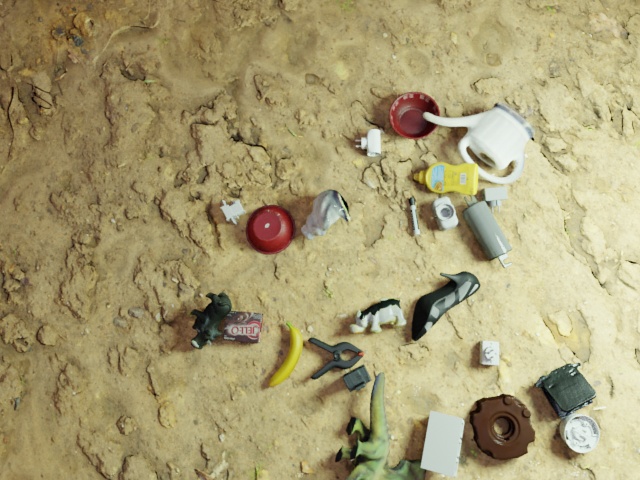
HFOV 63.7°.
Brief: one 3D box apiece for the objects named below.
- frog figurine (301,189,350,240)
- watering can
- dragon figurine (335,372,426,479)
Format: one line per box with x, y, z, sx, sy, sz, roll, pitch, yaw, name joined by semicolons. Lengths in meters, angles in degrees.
0.005;-0.080;1.580;0.159;0.120;0.141;-24;45;9;frog figurine
0.502;-0.332;1.577;0.348;0.104;0.225;43;87;1;watering can
0.187;0.606;1.442;0.242;0.122;0.413;26;83;-8;dragon figurine
